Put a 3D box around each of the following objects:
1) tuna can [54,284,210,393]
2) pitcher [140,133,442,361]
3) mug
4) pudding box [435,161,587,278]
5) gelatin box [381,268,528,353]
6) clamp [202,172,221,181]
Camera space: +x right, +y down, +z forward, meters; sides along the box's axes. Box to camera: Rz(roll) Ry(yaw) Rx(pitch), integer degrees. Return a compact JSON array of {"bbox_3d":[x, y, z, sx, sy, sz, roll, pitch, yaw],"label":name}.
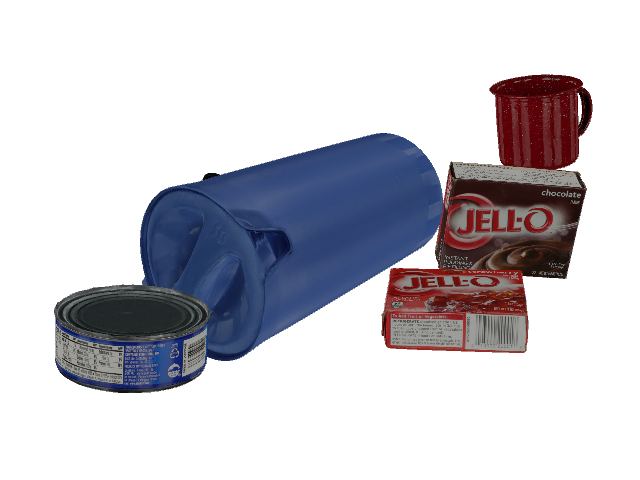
[{"bbox_3d":[-0.105,0.054,0.597,0.086,0.034,0.086,4,15,-1],"label":"tuna can"},{"bbox_3d":[-0.020,-0.006,0.855,0.149,0.145,0.242,32,37,30],"label":"pitcher"},{"bbox_3d":[0.233,-0.124,1.104,0.117,0.081,0.093,-18,23,-27],"label":"mug"},{"bbox_3d":[0.159,-0.017,0.901,0.113,0.090,0.039,3,33,-3],"label":"pudding box"},{"bbox_3d":[0.086,0.043,0.682,0.089,0.030,0.073,1,19,7],"label":"gelatin box"},{"bbox_3d":[-0.023,-0.015,1.141,0.209,0.036,0.164,14,20,-12],"label":"clamp"}]
